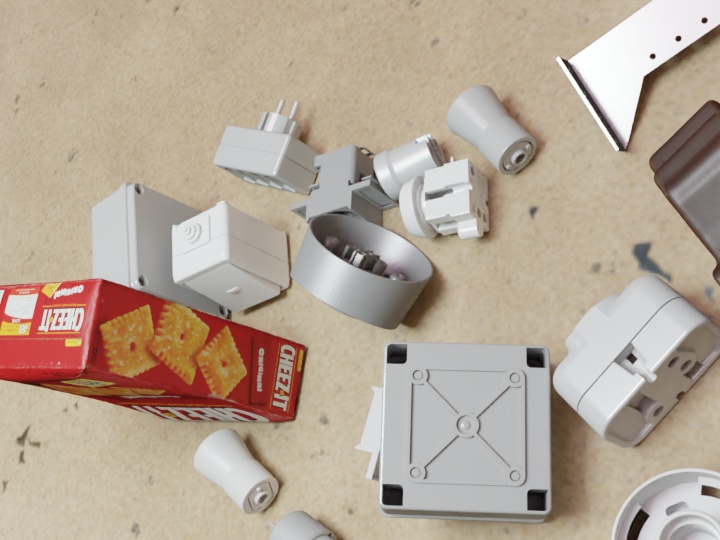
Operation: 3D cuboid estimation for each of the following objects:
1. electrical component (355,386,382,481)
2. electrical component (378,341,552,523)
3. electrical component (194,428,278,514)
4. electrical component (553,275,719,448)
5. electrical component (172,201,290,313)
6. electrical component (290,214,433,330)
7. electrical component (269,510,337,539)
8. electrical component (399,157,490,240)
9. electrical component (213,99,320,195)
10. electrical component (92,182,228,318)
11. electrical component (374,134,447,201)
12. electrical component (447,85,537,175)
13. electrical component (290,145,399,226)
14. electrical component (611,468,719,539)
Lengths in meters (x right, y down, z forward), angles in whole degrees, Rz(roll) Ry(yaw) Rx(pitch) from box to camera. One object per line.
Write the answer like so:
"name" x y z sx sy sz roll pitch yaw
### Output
"electrical component" 0.038 0.113 0.756 0.064 0.042 0.081 8 78 37
"electrical component" 0.067 0.104 0.692 0.109 0.056 0.108 1 73 4
"electrical component" -0.095 0.160 0.845 0.065 0.044 0.044 36 96 37
"electrical component" 0.170 0.054 0.666 0.095 0.054 0.059 -51 49 10
"electrical component" -0.111 -0.010 0.891 0.062 0.096 0.061 -23 59 30
"electrical component" 0.000 0.000 0.800 0.099 0.099 0.064 35 101 42
"electrical component" -0.032 0.205 0.774 0.078 0.040 0.040 26 89 42
"electrical component" 0.063 -0.050 0.803 0.055 0.048 0.066 -12 65 27
"electrical component" -0.074 -0.113 0.938 0.083 0.047 0.075 15 82 42
"electrical component" -0.174 -0.005 0.932 0.056 0.109 0.108 -28 56 31
"electrical component" 0.040 -0.081 0.838 0.046 0.040 0.040 -25 58 23
"electrical component" 0.100 -0.101 0.797 0.044 0.044 0.065 -47 54 13
"electrical component" -0.012 -0.064 0.871 0.081 0.042 0.063 -14 62 33
"electrical component" 0.192 0.164 0.612 0.099 0.064 0.099 -11 60 21
